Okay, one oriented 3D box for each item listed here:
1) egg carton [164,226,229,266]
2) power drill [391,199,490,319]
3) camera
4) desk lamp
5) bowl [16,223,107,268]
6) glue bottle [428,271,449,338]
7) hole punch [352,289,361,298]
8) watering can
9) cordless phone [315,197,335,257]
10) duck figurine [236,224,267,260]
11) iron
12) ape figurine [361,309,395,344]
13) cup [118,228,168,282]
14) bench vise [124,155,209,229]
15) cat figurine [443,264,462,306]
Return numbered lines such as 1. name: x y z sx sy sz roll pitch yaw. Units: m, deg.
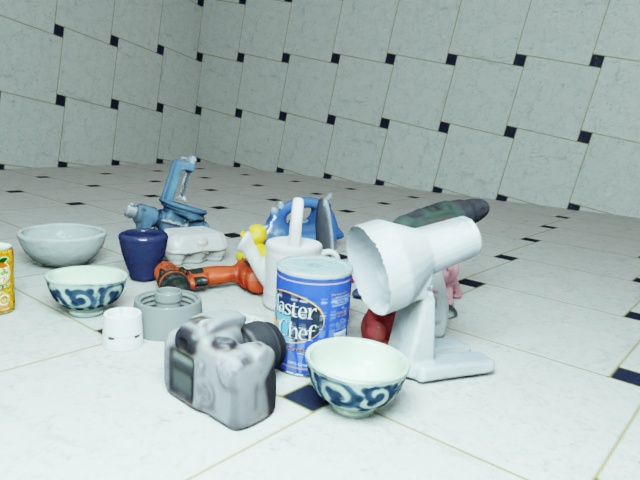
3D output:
1. egg carton: -0.285 0.012 1.277 0.151 0.069 0.107 -6 15 -39
2. power drill: 0.203 0.032 1.006 0.230 0.208 0.075 -4 15 -35
3. camera: -0.095 0.135 0.677 0.142 0.101 0.137 14 16 40
4. desk lamp: 0.135 0.073 0.773 0.204 0.213 0.117 -1 13 -23
5. bowl: -0.521 0.016 1.165 0.167 0.075 0.167 4 12 -1
6. glue bottle: 0.171 0.067 0.913 0.078 0.173 0.037 5 12 6
7. hole punch: 0.123 0.066 1.101 0.100 0.091 0.109 9 13 21
8. watering can: -0.054 0.022 1.000 0.173 0.194 0.100 -1 13 -23
9. cordless phone: 0.010 0.004 1.130 0.094 0.185 0.147 3 12 -6
10. duck figurine: -0.139 0.008 1.305 0.104 0.086 0.078 8 12 18
11. iron: -0.059 -0.044 1.444 0.259 0.141 0.118 -7 16 -42
12. ape figurine: 0.099 0.114 0.862 0.078 0.092 0.076 -3 14 -31
13. cup: -0.337 0.029 1.117 0.091 0.095 0.118 7 12 13
14. bench vise: -0.361 -0.096 1.397 0.121 0.220 0.208 12 14 33
15. cat figurine: 0.237 0.061 1.098 0.067 0.118 0.128 9 13 22
